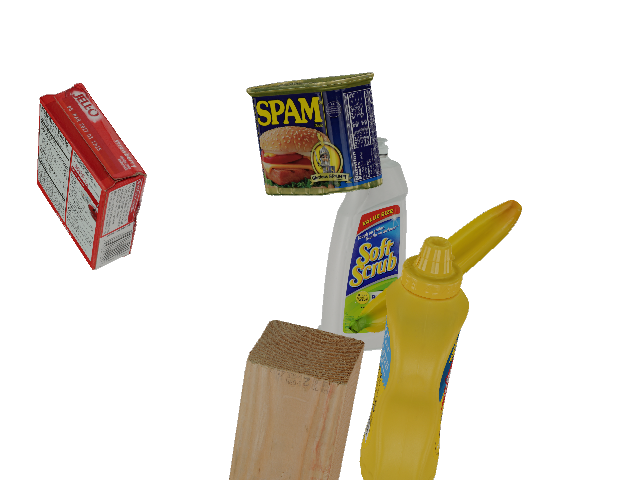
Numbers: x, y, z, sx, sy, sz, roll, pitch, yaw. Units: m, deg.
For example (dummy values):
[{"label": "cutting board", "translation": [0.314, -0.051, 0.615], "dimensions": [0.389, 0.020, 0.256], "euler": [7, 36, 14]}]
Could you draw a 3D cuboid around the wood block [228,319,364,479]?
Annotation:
[{"label": "wood block", "translation": [-0.027, 0.188, 0.959], "dimensions": [0.090, 0.206, 0.090], "euler": [13, 22, 8]}]

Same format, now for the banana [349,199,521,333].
[{"label": "banana", "translation": [0.110, 0.032, 1.016], "dimensions": [0.197, 0.037, 0.069], "euler": [-39, 1, -4]}]

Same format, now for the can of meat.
[{"label": "can of meat", "translation": [-0.004, -0.080, 0.809], "dimensions": [0.102, 0.084, 0.057], "euler": [3, 15, 44]}]

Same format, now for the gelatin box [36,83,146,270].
[{"label": "gelatin box", "translation": [-0.137, -0.037, 0.631], "dimensions": [0.030, 0.073, 0.089], "euler": [-26, -22, -30]}]

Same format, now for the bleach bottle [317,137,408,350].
[{"label": "bleach bottle", "translation": [0.051, 0.004, 1.268], "dimensions": [0.102, 0.251, 0.068], "euler": [-3, 16, -17]}]

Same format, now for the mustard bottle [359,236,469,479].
[{"label": "mustard bottle", "translation": [0.068, 0.084, 0.754], "dimensions": [0.058, 0.192, 0.096], "euler": [10, 28, 6]}]
